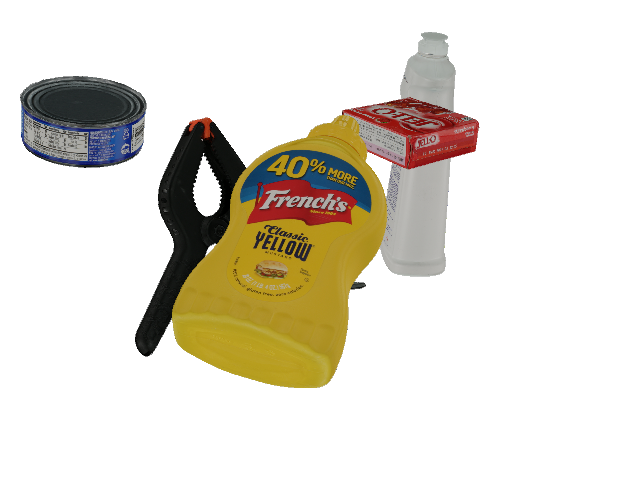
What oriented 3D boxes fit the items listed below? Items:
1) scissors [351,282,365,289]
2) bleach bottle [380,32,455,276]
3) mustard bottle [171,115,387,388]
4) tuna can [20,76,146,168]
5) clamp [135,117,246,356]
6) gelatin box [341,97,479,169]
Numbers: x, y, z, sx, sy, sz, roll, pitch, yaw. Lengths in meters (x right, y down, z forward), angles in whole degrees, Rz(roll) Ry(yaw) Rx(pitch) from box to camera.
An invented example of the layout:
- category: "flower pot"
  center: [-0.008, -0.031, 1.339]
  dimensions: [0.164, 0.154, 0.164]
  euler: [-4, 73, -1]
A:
- category: "scissors"
  center: [-0.043, 0.065, 1.198]
  dimensions: [0.201, 0.016, 0.096]
  euler: [3, 25, -6]
- category: "bleach bottle"
  center: [0.109, -0.094, 1.141]
  dimensions: [0.068, 0.251, 0.102]
  euler: [1, 26, -8]
- category: "mustard bottle"
  center: [-0.011, -0.006, 0.646]
  dimensions: [0.096, 0.191, 0.058]
  euler: [14, -39, 12]
- category: "tuna can"
  center: [-0.165, -0.083, 0.745]
  dimensions: [0.086, 0.034, 0.086]
  euler: [7, 29, -4]
- category: "clamp"
  center: [-0.090, -0.004, 0.967]
  dimensions: [0.164, 0.210, 0.036]
  euler: [0, 0, -34]
- category: "gelatin box"
  center: [0.072, -0.089, 0.866]
  dimensions: [0.073, 0.030, 0.089]
  euler: [-15, 27, -32]
